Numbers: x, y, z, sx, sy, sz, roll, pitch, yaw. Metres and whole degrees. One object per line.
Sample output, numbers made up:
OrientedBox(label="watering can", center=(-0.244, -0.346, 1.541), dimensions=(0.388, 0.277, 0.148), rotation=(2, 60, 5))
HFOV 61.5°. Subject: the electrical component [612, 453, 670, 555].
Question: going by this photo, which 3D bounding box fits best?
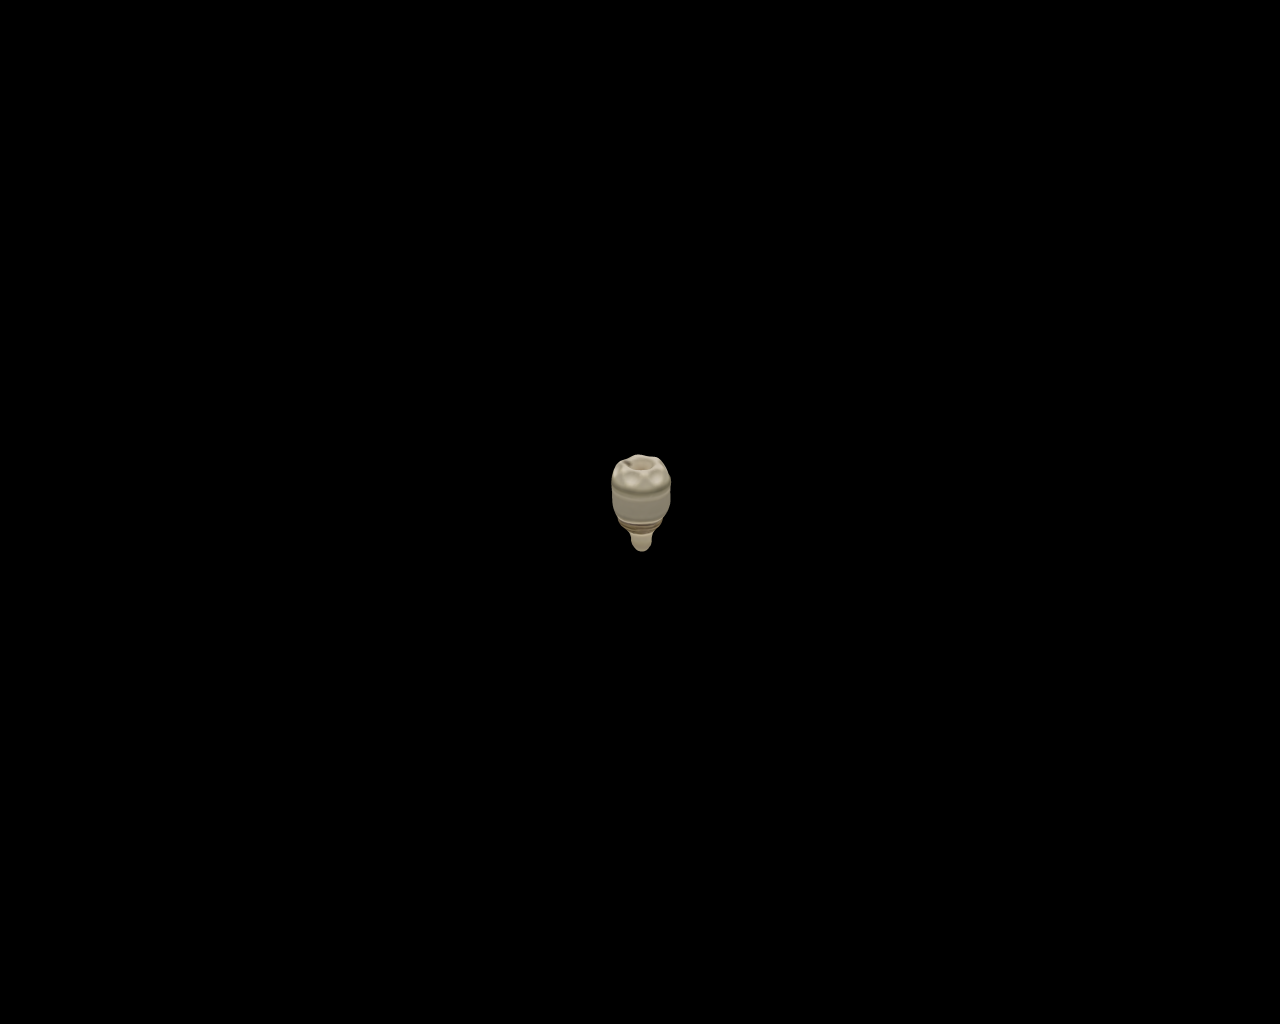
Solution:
OrientedBox(label="electrical component", center=(0.001, -0.003, 0.650), dimensions=(0.035, 0.061, 0.035), rotation=(0, 29, 0))
